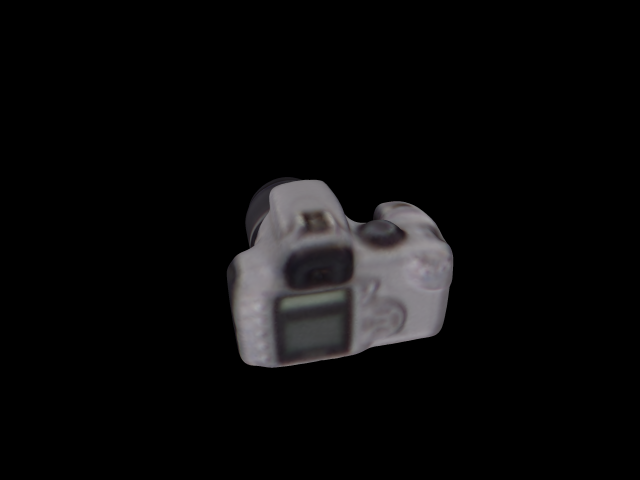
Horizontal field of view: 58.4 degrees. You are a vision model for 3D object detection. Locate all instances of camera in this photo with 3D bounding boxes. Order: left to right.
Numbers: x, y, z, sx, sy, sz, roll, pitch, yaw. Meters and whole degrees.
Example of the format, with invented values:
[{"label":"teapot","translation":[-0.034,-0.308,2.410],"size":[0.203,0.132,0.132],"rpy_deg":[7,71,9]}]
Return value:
[{"label":"camera","translation":[0.004,0.001,0.400],"size":[0.143,0.101,0.136],"rpy_deg":[-8,35,-11]}]
